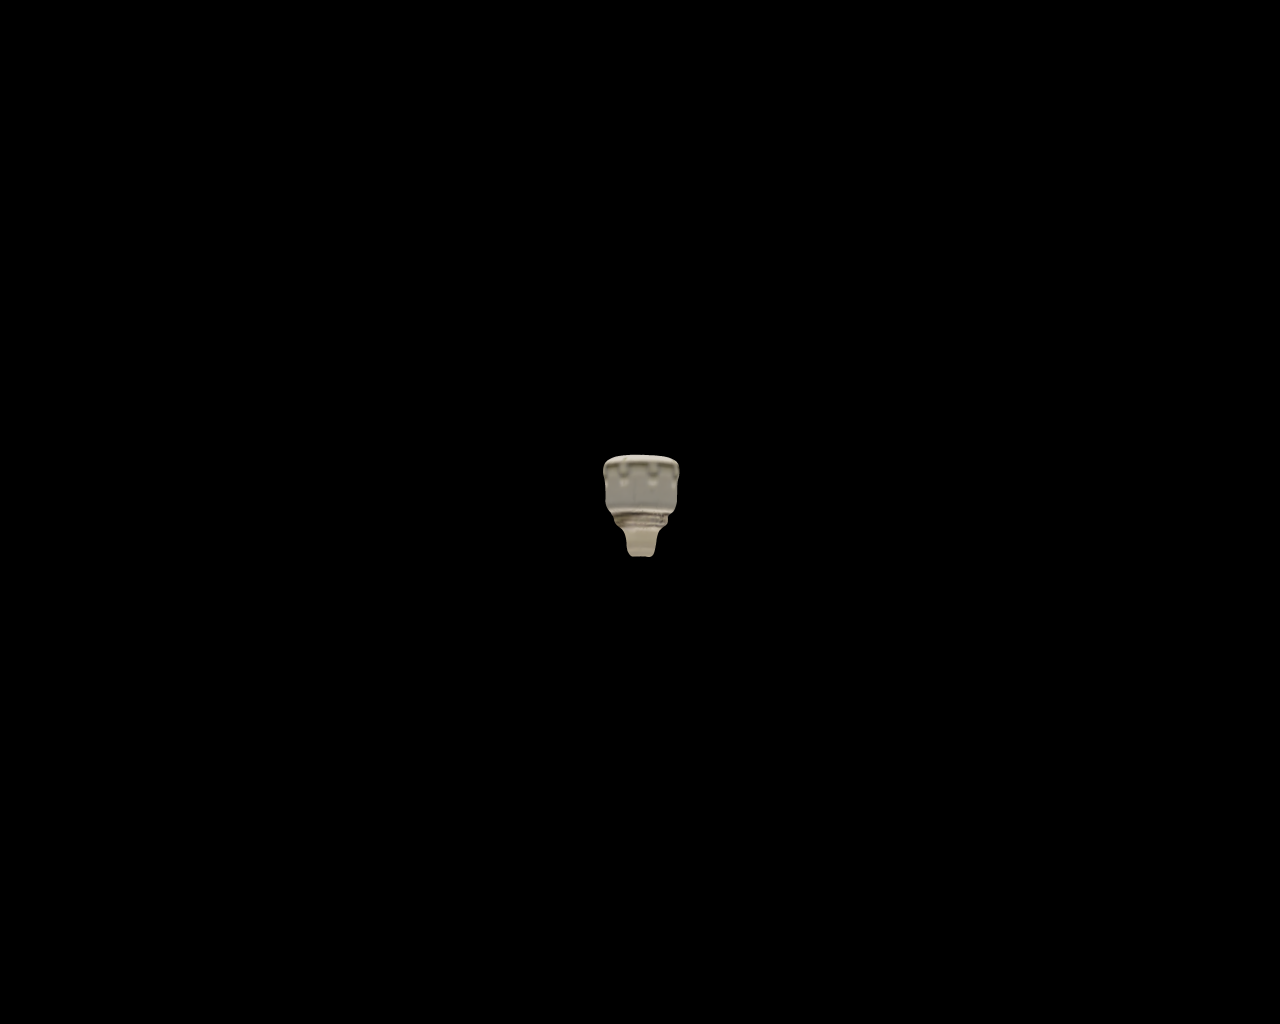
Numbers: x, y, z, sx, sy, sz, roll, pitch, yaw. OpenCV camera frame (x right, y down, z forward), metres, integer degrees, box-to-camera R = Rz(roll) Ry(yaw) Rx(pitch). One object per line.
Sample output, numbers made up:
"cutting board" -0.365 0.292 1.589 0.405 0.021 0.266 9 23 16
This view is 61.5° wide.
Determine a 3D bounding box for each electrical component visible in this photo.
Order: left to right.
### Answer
"electrical component" 0.001 -0.003 0.650 0.048 0.062 0.048 0 -4 0
